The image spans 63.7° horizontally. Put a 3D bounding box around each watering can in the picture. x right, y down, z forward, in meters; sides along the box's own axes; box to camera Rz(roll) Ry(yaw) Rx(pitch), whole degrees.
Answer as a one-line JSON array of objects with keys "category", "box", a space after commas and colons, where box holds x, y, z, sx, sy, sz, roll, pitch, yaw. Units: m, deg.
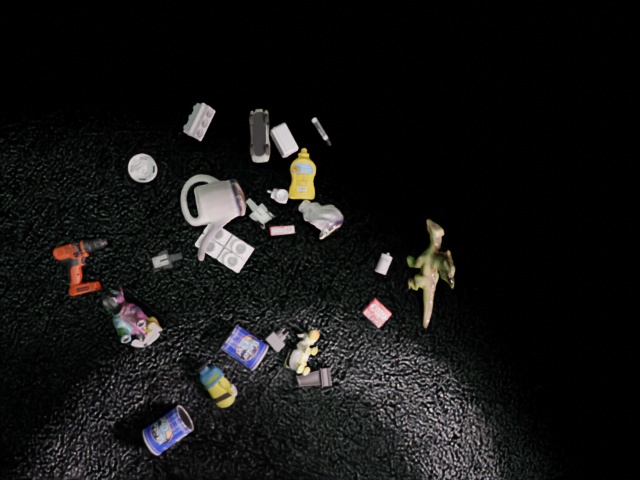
[{"category": "watering can", "box": [-0.370, -0.098, 1.832, 0.225, 0.102, 0.354, -14, 62, -11]}]

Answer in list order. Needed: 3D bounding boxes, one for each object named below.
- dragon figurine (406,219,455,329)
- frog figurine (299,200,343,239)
[{"category": "dragon figurine", "box": [0.420, 0.129, 1.889, 0.122, 0.241, 0.412, -5, 86, -12]}, {"category": "frog figurine", "box": [0.006, -0.096, 1.912, 0.139, 0.120, 0.160, -30, 82, -40]}]
